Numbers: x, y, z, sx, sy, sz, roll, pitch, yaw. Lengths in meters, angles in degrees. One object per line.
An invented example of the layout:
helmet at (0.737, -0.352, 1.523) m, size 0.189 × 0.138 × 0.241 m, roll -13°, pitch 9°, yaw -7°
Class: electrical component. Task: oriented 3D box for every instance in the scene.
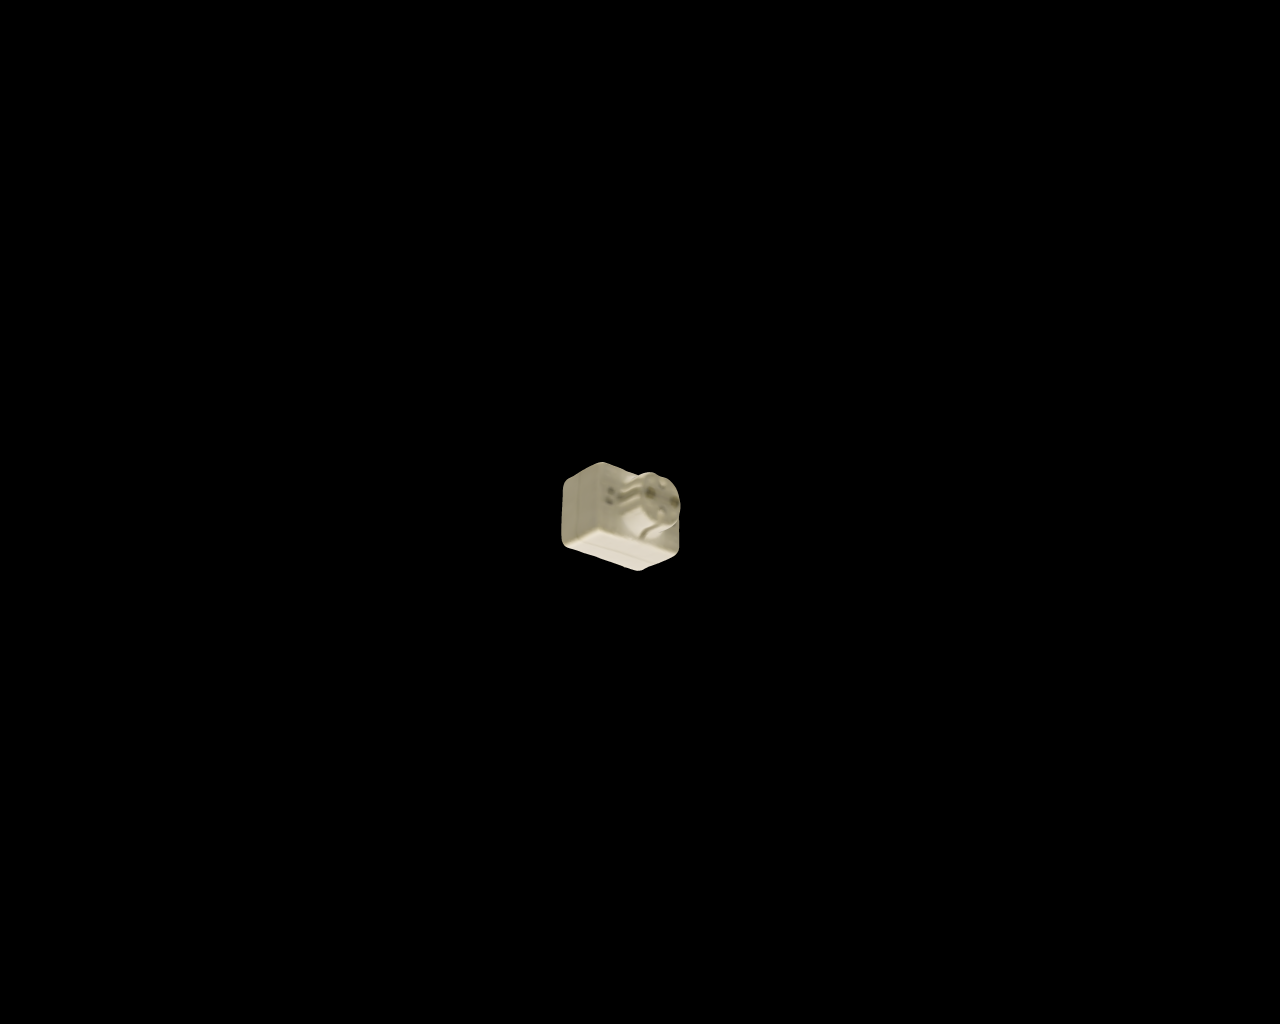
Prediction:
electrical component at (0.001, -0.003, 0.650) m, size 0.066 × 0.047 × 0.076 m, roll 20°, pitch -32°, yaw -36°
